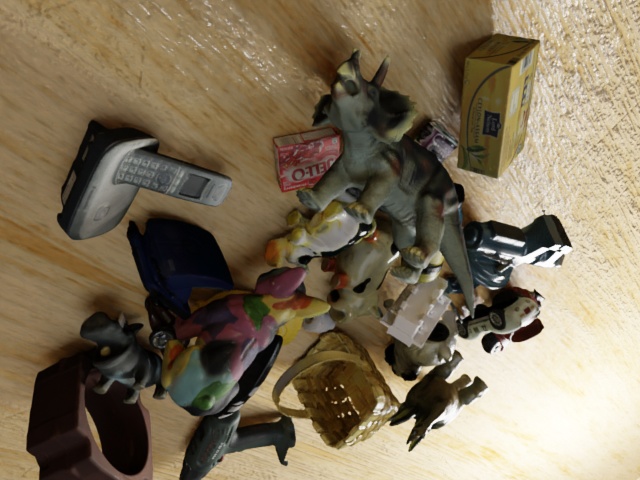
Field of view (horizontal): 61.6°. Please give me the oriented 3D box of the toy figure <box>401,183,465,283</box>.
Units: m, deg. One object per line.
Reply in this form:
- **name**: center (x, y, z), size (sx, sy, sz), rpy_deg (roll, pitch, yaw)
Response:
- **toy figure**: center (0.175, -0.009, 0.857), size (0.082, 0.089, 0.180), rpy_deg (25, 138, 10)

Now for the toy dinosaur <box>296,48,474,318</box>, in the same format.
- **toy dinosaur**: center (0.113, -0.070, 0.713), size (0.404, 0.131, 0.192), rpy_deg (39, 73, -32)

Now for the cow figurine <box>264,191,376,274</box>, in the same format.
- **cow figurine**: center (-0.003, -0.003, 0.801), size (0.167, 0.068, 0.098), rpy_deg (-36, 129, 28)

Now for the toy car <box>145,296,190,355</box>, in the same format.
- **toy car**: center (-0.227, 0.168, 0.839), size (0.053, 0.089, 0.201), rpy_deg (-13, 129, -10)

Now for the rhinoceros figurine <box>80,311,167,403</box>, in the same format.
- **rhinoceros figurine**: center (-0.288, 0.175, 0.805), size (0.073, 0.112, 0.190), rpy_deg (-8, 144, 10)

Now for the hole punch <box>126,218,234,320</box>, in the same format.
- **hole punch**: center (-0.187, 0.029, 0.722), size (0.092, 0.142, 0.115), rpy_deg (-30, 146, 4)

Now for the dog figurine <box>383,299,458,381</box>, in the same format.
- **dog figurine**: center (0.188, 0.214, 0.999), size (0.121, 0.172, 0.190), rpy_deg (-7, 122, -4)

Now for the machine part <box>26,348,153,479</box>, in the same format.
- **machine part**: center (-0.340, 0.284, 0.808), size (0.087, 0.201, 0.201), rpy_deg (-24, 132, -1)

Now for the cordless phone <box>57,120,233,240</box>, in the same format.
- **cordless phone**: center (-0.215, -0.057, 0.673), size (0.184, 0.089, 0.146), rpy_deg (16, 118, -37)

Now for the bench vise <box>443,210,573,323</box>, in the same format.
- **bench vise**: center (0.305, 0.037, 0.945), size (0.223, 0.129, 0.240), rpy_deg (0, 147, -34)

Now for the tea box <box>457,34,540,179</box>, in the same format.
- **tea box**: center (0.245, -0.183, 0.745), size (0.098, 0.068, 0.169), rpy_deg (-41, 141, -35)

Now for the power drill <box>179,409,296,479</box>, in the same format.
- **power drill**: center (-0.163, 0.412, 1.074), size (0.207, 0.086, 0.231), rpy_deg (9, 120, -19)

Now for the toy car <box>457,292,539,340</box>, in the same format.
- **toy car**: center (0.328, 0.150, 1.020), size (0.073, 0.056, 0.201), rpy_deg (-29, 173, -25)

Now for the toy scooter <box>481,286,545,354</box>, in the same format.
- **toy scooter**: center (0.414, 0.161, 1.109), size (0.135, 0.075, 0.183), rpy_deg (-10, 133, -15)

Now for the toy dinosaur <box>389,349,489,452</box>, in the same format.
- **toy dinosaur**: center (0.218, 0.309, 1.025), size (0.198, 0.105, 0.471), rpy_deg (-43, 162, -4)

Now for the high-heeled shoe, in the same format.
- **high-heeled shoe**: center (-0.120, 0.232, 0.917), size (0.249, 0.086, 0.145), rpy_deg (-38, 158, 21)

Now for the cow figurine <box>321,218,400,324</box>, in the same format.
- **cow figurine**: center (0.072, 0.055, 0.880), size (0.127, 0.086, 0.194), rpy_deg (16, 114, -31)

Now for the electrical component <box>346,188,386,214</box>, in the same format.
- **electrical component**: center (0.083, -0.066, 0.805), size (0.094, 0.021, 0.063), rpy_deg (24, 149, -33)

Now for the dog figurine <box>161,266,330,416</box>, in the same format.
- **dog figurine**: center (-0.096, 0.125, 0.740), size (0.219, 0.192, 0.108), rpy_deg (-28, 117, 13)
